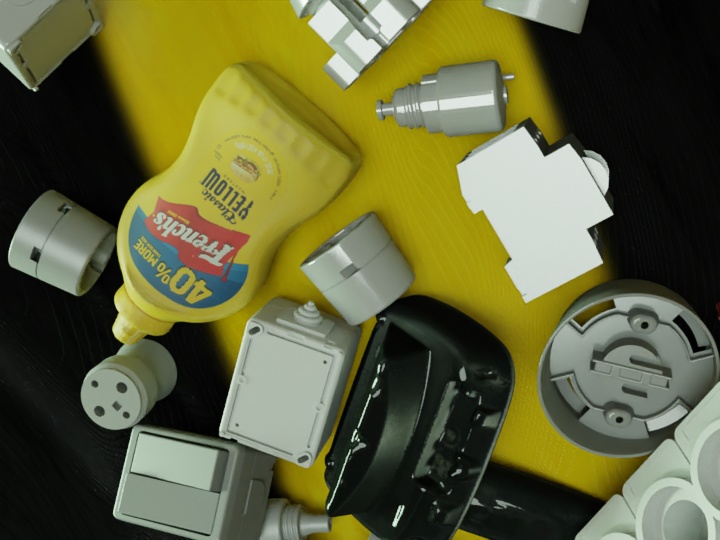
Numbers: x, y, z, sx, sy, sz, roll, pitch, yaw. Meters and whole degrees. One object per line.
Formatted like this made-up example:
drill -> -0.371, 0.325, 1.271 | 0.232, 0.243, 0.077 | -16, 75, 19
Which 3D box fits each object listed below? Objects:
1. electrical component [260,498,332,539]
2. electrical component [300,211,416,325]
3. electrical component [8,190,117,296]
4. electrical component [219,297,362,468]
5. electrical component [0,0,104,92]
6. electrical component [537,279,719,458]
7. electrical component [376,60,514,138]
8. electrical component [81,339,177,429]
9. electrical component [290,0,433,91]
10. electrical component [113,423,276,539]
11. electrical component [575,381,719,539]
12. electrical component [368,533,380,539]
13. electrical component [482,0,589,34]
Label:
electrical component -> -0.049, 0.167, 0.708 | 0.061, 0.035, 0.035 | -4, 104, 13
electrical component -> 0.000, 0.000, 0.641 | 0.055, 0.055, 0.047 | -34, 99, 19
electrical component -> -0.187, -0.016, 0.682 | 0.047, 0.055, 0.055 | 28, 109, 1
electrical component -> -0.039, 0.060, 0.662 | 0.062, 0.061, 0.096 | 19, 108, 8
electrical component -> -0.196, -0.154, 0.629 | 0.061, 0.096, 0.061 | 43, 81, 0
electrical component -> 0.153, 0.055, 0.613 | 0.099, 0.064, 0.099 | 3, 106, 12
electrical component -> 0.048, -0.095, 0.610 | 0.078, 0.040, 0.040 | -5, 104, 15
electrical component -> -0.149, 0.074, 0.695 | 0.045, 0.055, 0.045 | 3, 106, 13
electrical component -> -0.001, -0.149, 0.599 | 0.057, 0.058, 0.078 | 45, 110, -4
electrical component -> -0.112, 0.135, 0.684 | 0.096, 0.061, 0.061 | 7, 80, 24
electrical component -> 0.193, 0.142, 0.589 | 0.062, 0.089, 0.150 | 8, 129, -32
electrical component -> 0.031, 0.211, 0.696 | 0.077, 0.043, 0.079 | 24, 110, 6
electrical component -> 0.099, -0.157, 0.575 | 0.055, 0.055, 0.047 | 19, 105, 8
